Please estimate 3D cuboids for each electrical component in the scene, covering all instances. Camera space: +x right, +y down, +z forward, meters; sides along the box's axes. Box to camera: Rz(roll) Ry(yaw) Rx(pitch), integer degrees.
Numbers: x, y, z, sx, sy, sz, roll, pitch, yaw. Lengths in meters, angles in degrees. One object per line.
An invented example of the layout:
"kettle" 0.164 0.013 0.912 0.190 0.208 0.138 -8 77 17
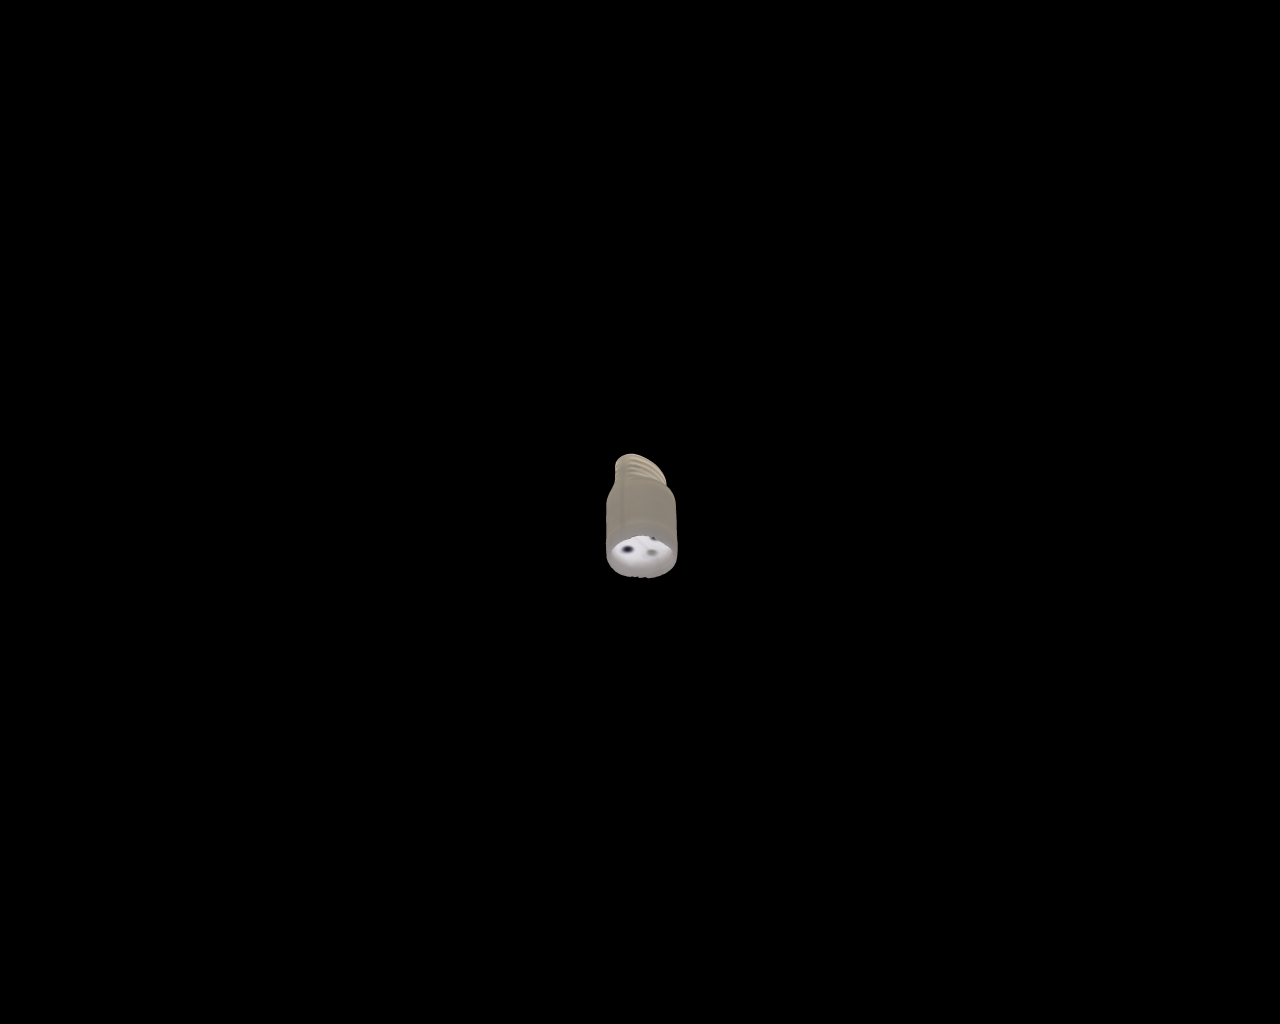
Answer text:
"electrical component" 0.001 -0.003 0.650 0.043 0.081 0.043 0 -40 0
